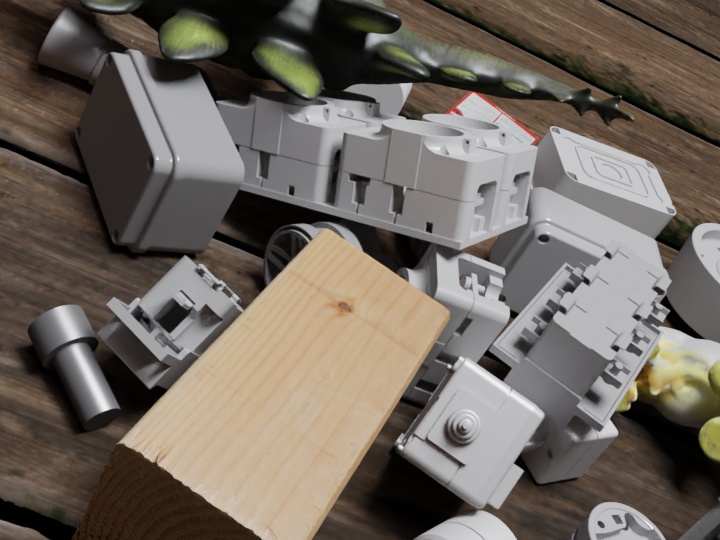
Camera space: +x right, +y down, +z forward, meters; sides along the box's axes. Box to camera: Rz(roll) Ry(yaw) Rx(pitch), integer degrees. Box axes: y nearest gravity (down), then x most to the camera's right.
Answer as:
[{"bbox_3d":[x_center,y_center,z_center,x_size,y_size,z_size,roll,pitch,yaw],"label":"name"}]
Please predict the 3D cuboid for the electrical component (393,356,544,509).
[{"bbox_3d":[0.061,0.090,0.584,0.061,0.061,0.096,35,-7,5],"label":"electrical component"}]

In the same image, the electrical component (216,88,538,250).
[{"bbox_3d":[0.008,-0.073,0.695,0.186,0.060,0.105,17,19,27],"label":"electrical component"}]

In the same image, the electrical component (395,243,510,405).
[{"bbox_3d":[0.042,0.033,0.651,0.056,0.089,0.050,21,38,-15],"label":"electrical component"}]

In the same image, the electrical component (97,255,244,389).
[{"bbox_3d":[-0.095,0.029,0.567,0.042,0.064,0.081,44,-4,15],"label":"electrical component"}]

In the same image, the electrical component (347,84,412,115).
[{"bbox_3d":[-0.028,-0.160,0.857,0.138,0.052,0.073,29,36,-4],"label":"electrical component"}]

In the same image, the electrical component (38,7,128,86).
[{"bbox_3d":[-0.181,-0.145,0.739,0.065,0.044,0.044,29,36,-12],"label":"electrical component"}]

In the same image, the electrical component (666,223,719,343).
[{"bbox_3d":[0.299,0.021,0.876,0.108,0.060,0.108,20,38,-16],"label":"electrical component"}]

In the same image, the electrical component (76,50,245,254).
[{"bbox_3d":[-0.126,-0.072,0.662,0.057,0.078,0.113,4,44,-37],"label":"electrical component"}]

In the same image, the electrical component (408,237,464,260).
[{"bbox_3d":[0.056,-0.021,0.765,0.040,0.040,0.078,14,40,-23],"label":"electrical component"}]

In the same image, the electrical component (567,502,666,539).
[{"bbox_3d":[0.139,0.166,0.602,0.055,0.047,0.055,20,38,-16],"label":"electrical component"}]

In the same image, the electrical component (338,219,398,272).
[{"bbox_3d":[0.000,0.000,0.697,0.045,0.045,0.055,1,47,-35],"label":"electrical component"}]

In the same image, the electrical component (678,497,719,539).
[{"bbox_3d":[0.297,0.188,0.680,0.186,0.060,0.105,-2,48,-37],"label":"electrical component"}]

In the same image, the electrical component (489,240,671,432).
[{"bbox_3d":[0.143,0.035,0.660,0.079,0.063,0.121,37,38,12],"label":"electrical component"}]

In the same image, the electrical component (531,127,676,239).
[{"bbox_3d":[0.196,-0.063,0.901,0.113,0.057,0.078,16,39,-20],"label":"electrical component"}]

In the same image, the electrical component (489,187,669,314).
[{"bbox_3d":[0.157,0.002,0.781,0.113,0.078,0.057,24,34,-11],"label":"electrical component"}]

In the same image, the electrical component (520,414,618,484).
[{"bbox_3d":[0.105,0.093,0.664,0.077,0.047,0.065,-1,46,-34],"label":"electrical component"}]

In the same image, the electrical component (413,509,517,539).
[{"bbox_3d":[0.091,0.181,0.545,0.074,0.052,0.138,-15,56,-45],"label":"electrical component"}]

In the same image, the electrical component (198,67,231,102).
[{"bbox_3d":[-0.108,-0.106,0.742,0.055,0.045,0.045,47,39,19],"label":"electrical component"}]
